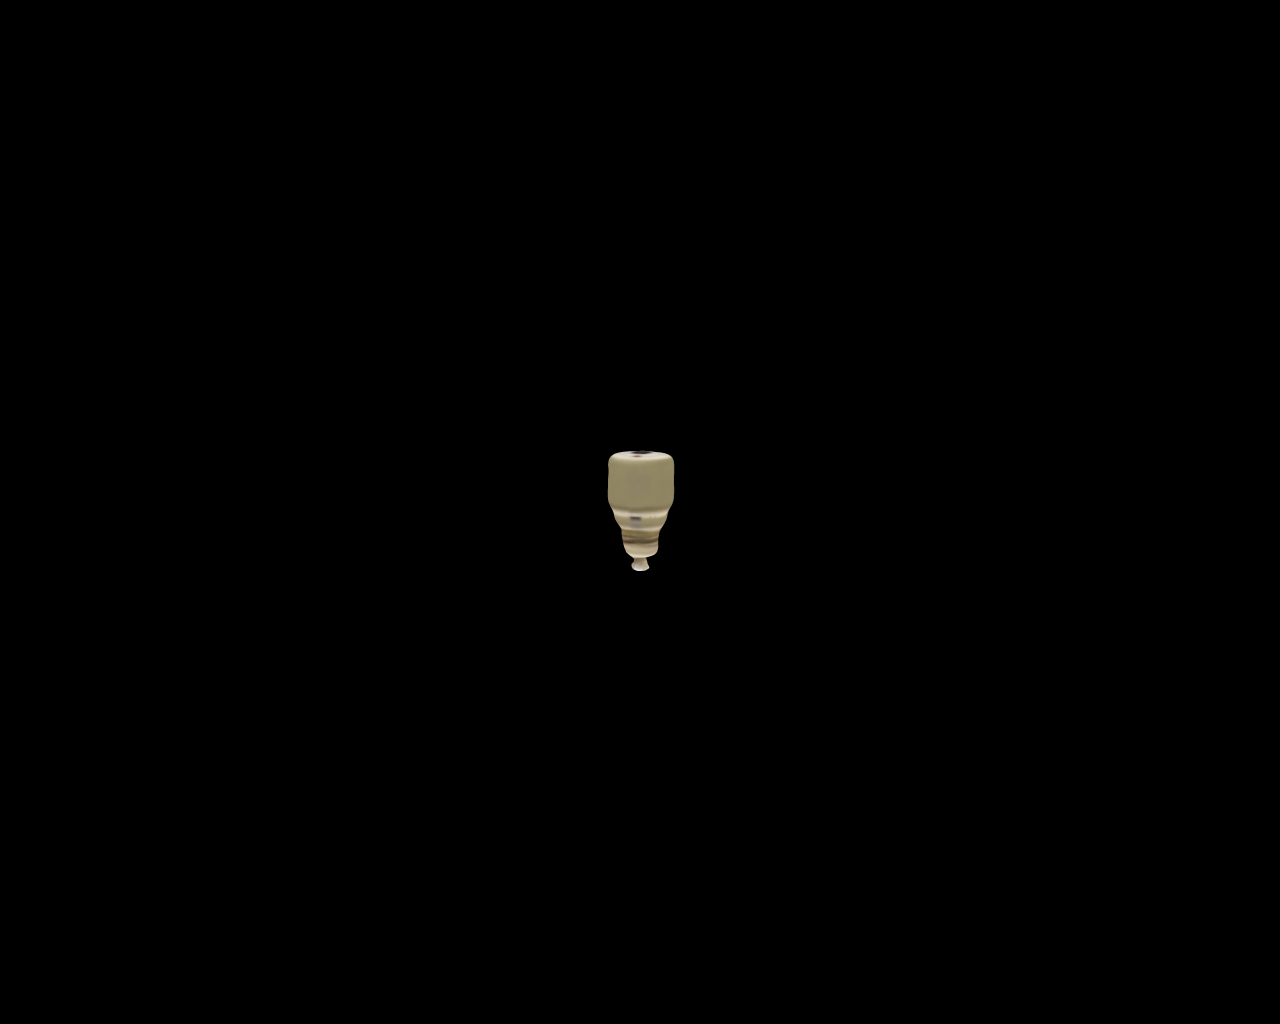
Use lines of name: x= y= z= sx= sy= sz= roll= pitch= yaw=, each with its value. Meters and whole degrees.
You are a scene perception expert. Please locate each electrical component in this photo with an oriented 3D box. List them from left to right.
electrical component: x=0.001 y=-0.003 z=0.650 sx=0.040 sy=0.078 sz=0.040 roll=0 pitch=11 yaw=0
